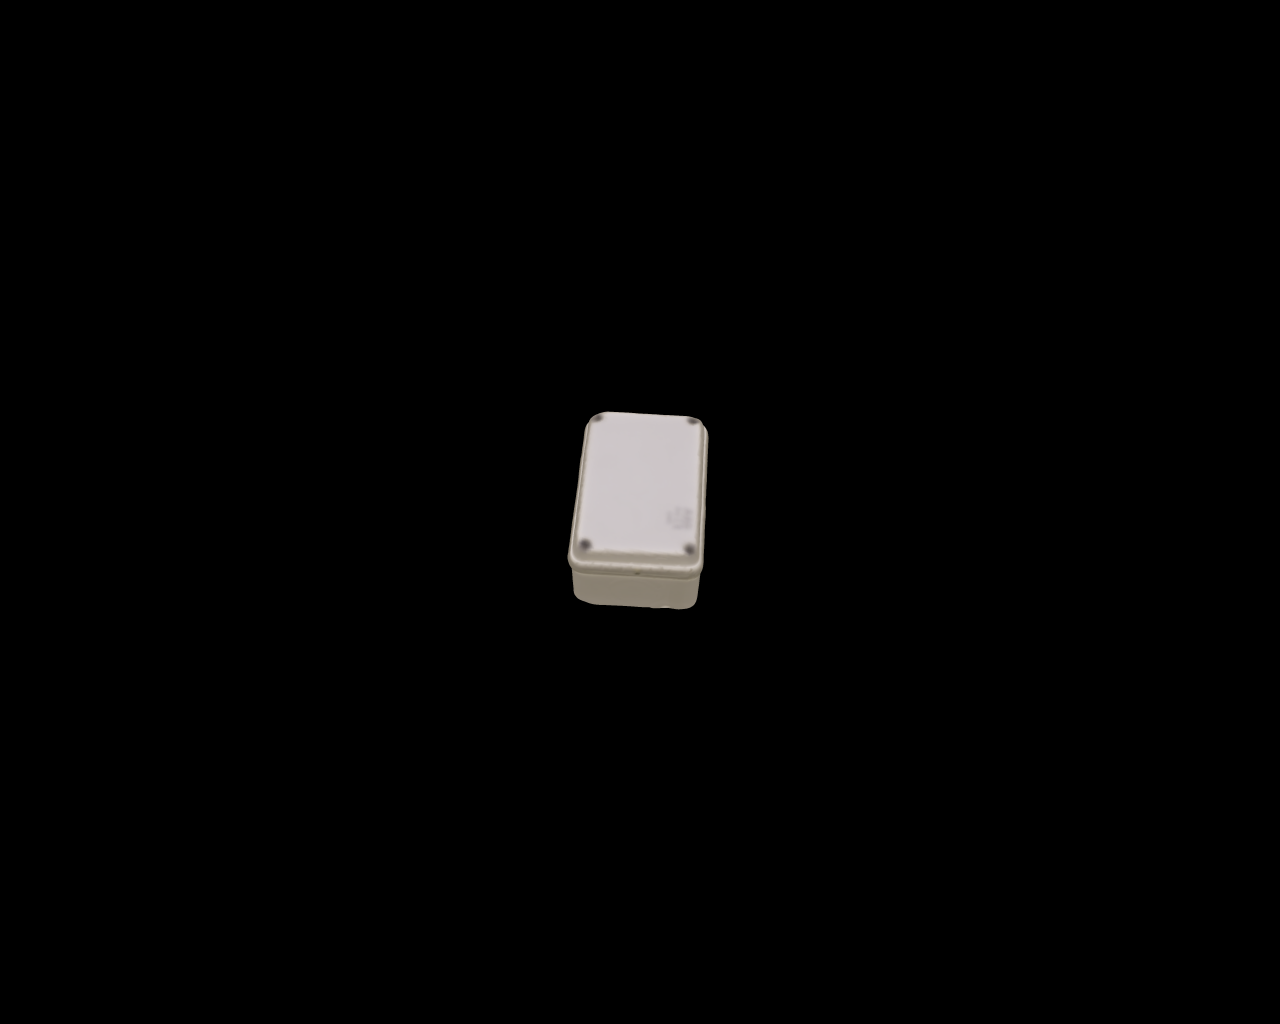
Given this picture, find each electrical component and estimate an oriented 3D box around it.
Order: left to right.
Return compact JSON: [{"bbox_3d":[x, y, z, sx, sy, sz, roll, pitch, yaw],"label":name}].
[{"bbox_3d":[0.001,-0.003,0.650,0.078,0.113,0.057,3,-36,2],"label":"electrical component"}]
